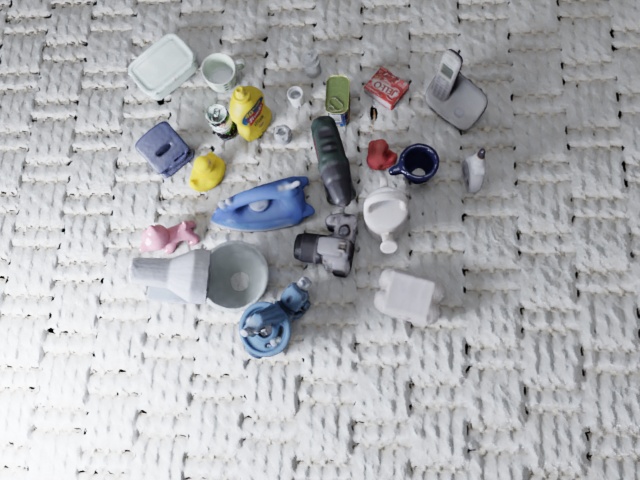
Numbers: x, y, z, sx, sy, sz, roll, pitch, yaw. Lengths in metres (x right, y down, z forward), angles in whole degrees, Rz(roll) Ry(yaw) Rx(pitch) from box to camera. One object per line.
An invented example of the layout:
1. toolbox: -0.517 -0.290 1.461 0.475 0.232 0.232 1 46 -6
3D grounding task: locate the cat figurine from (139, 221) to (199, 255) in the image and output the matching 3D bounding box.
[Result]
1. cat figurine: -0.363 -0.012 1.352 0.128 0.118 0.067 -23 75 0

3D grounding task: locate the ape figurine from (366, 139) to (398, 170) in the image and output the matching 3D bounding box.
1. ape figurine: 0.143 -0.210 1.362 0.076 0.092 0.077 -34 75 -3

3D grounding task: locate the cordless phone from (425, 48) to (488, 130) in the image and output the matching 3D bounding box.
1. cordless phone: 0.323 -0.353 1.331 0.147 0.185 0.094 40 83 13

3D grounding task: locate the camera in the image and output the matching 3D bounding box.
1. camera: 0.012 0.005 1.319 0.136 0.101 0.143 7 77 8

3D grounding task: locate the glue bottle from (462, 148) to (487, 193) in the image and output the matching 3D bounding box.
1. glue bottle: 0.352 -0.167 1.289 0.037 0.173 0.078 -8 76 4

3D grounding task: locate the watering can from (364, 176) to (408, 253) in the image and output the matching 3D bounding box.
1. watering can: 0.149 -0.060 1.273 0.101 0.194 0.173 -26 75 -1

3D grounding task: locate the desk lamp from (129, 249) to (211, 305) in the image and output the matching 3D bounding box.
1. desk lamp: -0.319 0.086 1.274 0.203 0.213 0.118 2 77 6

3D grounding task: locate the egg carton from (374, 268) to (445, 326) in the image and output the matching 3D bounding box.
1. egg carton: 0.200 0.128 1.287 0.150 0.069 0.107 14 78 9

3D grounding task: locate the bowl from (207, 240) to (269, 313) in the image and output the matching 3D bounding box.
1. bowl: -0.194 0.089 1.333 0.167 0.075 0.167 -1 76 5

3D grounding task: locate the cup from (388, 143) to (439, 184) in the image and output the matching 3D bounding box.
1. cup: 0.217 -0.164 1.342 0.117 0.095 0.091 -18 75 1

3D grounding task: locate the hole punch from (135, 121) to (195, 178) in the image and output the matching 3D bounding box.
1. hole punch: -0.382 -0.224 1.419 0.109 0.091 0.101 -42 76 -5

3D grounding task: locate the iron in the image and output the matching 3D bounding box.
1. iron: -0.149 -0.088 1.336 0.258 0.141 0.118 -13 75 2

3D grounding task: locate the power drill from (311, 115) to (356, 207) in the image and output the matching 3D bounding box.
1. power drill: 0.035 -0.155 1.300 0.075 0.208 0.229 -16 75 2

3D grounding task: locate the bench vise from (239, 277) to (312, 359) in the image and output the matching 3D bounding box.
1. bench vise: -0.108 0.156 1.233 0.121 0.220 0.207 21 79 11

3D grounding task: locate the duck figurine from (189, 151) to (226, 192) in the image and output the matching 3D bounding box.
1. duck figurine: -0.284 -0.171 1.399 0.077 0.086 0.104 39 83 13
